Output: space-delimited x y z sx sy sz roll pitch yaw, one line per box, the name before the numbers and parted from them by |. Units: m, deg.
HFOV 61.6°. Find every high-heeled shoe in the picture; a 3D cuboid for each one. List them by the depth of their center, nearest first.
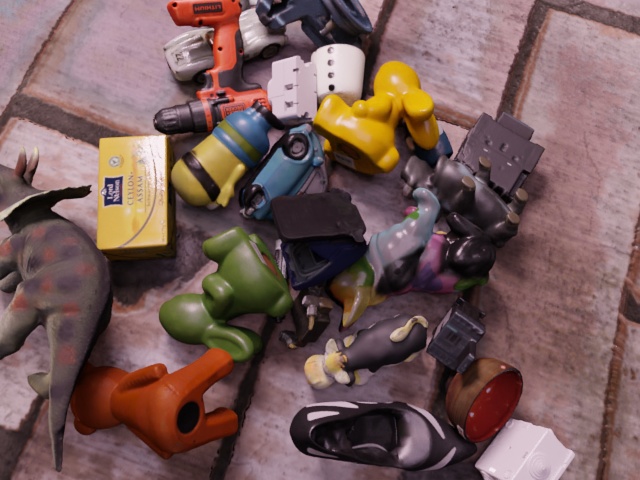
high-heeled shoe | 0.087 0.241 0.660 0.249 0.145 0.086 5 73 -1

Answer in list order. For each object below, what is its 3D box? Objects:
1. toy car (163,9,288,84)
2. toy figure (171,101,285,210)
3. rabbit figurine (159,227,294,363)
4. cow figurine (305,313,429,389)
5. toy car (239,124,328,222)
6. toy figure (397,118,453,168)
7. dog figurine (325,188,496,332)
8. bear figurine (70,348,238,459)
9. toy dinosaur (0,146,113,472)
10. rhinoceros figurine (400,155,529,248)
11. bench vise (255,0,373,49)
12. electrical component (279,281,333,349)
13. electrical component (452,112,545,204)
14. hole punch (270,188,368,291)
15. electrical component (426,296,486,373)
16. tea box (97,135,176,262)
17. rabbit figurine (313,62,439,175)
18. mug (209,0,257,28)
toy car | -0.149 -0.314 0.864 0.202 0.056 0.073 -25 76 -11
toy figure | -0.136 -0.125 0.777 0.089 0.082 0.180 40 94 -19
rabbit figurine | -0.129 0.088 0.728 0.170 0.121 0.159 -34 85 5
cow figurine | 0.063 0.149 0.710 0.167 0.098 0.068 -21 74 -16
toy car | -0.042 -0.082 0.778 0.103 0.109 0.161 36 82 -15
toy figure | 0.152 -0.186 0.848 0.064 0.058 0.154 -14 68 -48
dog figurine | 0.113 0.052 0.745 0.191 0.108 0.219 38 78 5
bear figurine | -0.217 0.198 0.676 0.196 0.132 0.120 0 99 35
toy dinosaur | -0.324 0.050 0.656 0.192 0.131 0.405 -44 67 5
rhinoceros figurine | 0.209 -0.065 0.787 0.190 0.112 0.073 33 57 1
bench vise | 0.023 -0.395 0.811 0.223 0.241 0.129 46 30 -21
electrical component | -0.019 0.102 0.723 0.045 0.102 0.078 6 50 -31
electrical component | 0.275 -0.131 0.837 0.115 0.058 0.134 32 74 4
hole punch | -0.001 -0.002 0.715 0.116 0.092 0.142 -8 31 -9
electrical component | 0.179 0.130 0.707 0.048 0.119 0.074 34 113 10
tea box | -0.260 -0.060 0.770 0.098 0.068 0.169 -6 74 -5
rabbit figurine | 0.094 -0.188 0.780 0.163 0.121 0.173 22 71 31
mug | -0.145 -0.402 0.866 0.110 0.107 0.081 -8 75 -4
